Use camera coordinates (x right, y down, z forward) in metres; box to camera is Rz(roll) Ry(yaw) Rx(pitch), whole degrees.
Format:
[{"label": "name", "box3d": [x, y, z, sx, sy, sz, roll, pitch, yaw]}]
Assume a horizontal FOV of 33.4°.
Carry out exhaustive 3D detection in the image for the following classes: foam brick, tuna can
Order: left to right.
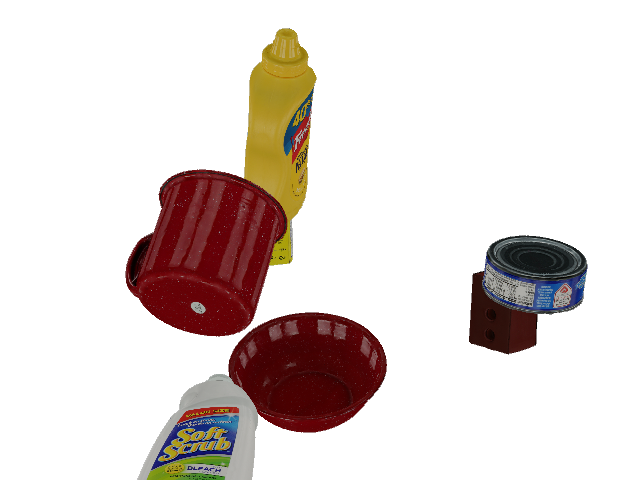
[{"label": "foam brick", "box3d": [0.190, 0.071, 1.103, 0.053, 0.078, 0.051, 14, 19, 43]}, {"label": "tuna can", "box3d": [0.181, 0.027, 0.903, 0.086, 0.034, 0.086, 2, 25, -1]}]

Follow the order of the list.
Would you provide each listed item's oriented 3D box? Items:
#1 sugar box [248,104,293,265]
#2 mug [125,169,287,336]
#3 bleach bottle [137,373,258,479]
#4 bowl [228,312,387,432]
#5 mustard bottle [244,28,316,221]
[{"label": "sugar box", "box3d": [-0.059, -0.068, 1.247, 0.048, 0.176, 0.093, -6, 25, -2]}, {"label": "mug", "box3d": [-0.087, 0.013, 0.732, 0.117, 0.081, 0.093, -6, -38, 29]}, {"label": "bleach bottle", "box3d": [-0.110, 0.193, 0.941, 0.102, 0.068, 0.251, -1, 23, 1]}, {"label": "bowl", "box3d": [-0.012, 0.145, 1.097, 0.162, 0.055, 0.162, -2, 36, 2]}, {"label": "mustard bottle", "box3d": [-0.038, -0.109, 0.987, 0.058, 0.192, 0.096, 17, 42, 12]}]
